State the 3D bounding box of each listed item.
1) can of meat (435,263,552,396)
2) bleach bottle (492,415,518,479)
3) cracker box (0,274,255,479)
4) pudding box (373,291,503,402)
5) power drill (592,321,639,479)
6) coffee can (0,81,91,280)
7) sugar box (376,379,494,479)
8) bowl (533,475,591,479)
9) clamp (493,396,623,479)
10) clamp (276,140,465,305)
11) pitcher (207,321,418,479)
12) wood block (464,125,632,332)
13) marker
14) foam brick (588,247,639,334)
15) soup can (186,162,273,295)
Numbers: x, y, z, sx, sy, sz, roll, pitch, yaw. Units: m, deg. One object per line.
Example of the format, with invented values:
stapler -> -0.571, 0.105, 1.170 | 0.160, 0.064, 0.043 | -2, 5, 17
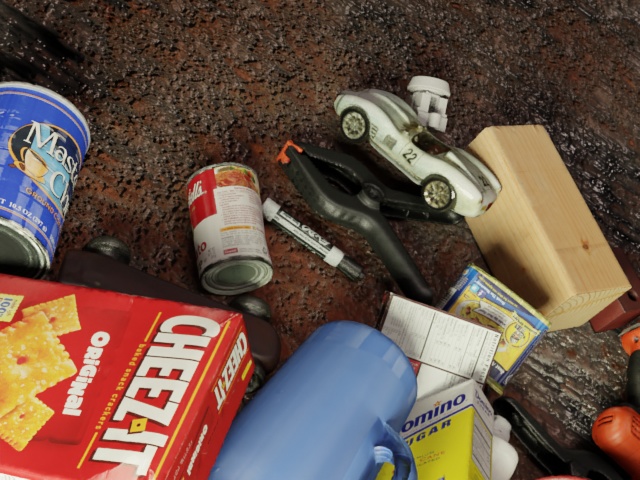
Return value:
can of meat -> 0.156, 0.083, 1.017 | 0.102, 0.057, 0.084 | 38, 90, -1
bleach bottle -> 0.112, 0.240, 0.875 | 0.068, 0.103, 0.250 | 48, 46, -14
cracker box -> -0.175, 0.112, 0.753 | 0.214, 0.072, 0.164 | 7, 46, 16
pudding box -> 0.098, 0.106, 0.966 | 0.113, 0.039, 0.090 | 20, 86, -5
power drill -> 0.357, 0.184, 1.083 | 0.184, 0.057, 0.187 | 42, 42, -18
coffee can -> -0.252, -0.044, 0.864 | 0.102, 0.103, 0.140 | 21, 50, -17
sugar box -> 0.091, 0.189, 0.866 | 0.048, 0.093, 0.176 | 56, 21, -19
bowl -> 0.208, 0.283, 0.897 | 0.055, 0.162, 0.162 | 44, 31, -52
clamp -> 0.227, 0.216, 1.005 | 0.171, 0.039, 0.120 | 21, 53, -25
clamp -> 0.048, -0.027, 1.069 | 0.210, 0.036, 0.164 | 29, 39, -9
pitcher -> -0.007, 0.173, 0.831 | 0.149, 0.145, 0.242 | 38, 44, 3
wood block -> 0.227, -0.014, 1.135 | 0.090, 0.090, 0.206 | -5, 61, -35
marker -> -0.007, 0.001, 1.033 | 0.121, 0.020, 0.020 | 36, 47, -4
foam brick -> 0.314, 0.054, 1.163 | 0.052, 0.051, 0.078 | -8, 63, -35
soup can -> -0.082, -0.009, 0.964 | 0.068, 0.069, 0.102 | 6, 56, -28
